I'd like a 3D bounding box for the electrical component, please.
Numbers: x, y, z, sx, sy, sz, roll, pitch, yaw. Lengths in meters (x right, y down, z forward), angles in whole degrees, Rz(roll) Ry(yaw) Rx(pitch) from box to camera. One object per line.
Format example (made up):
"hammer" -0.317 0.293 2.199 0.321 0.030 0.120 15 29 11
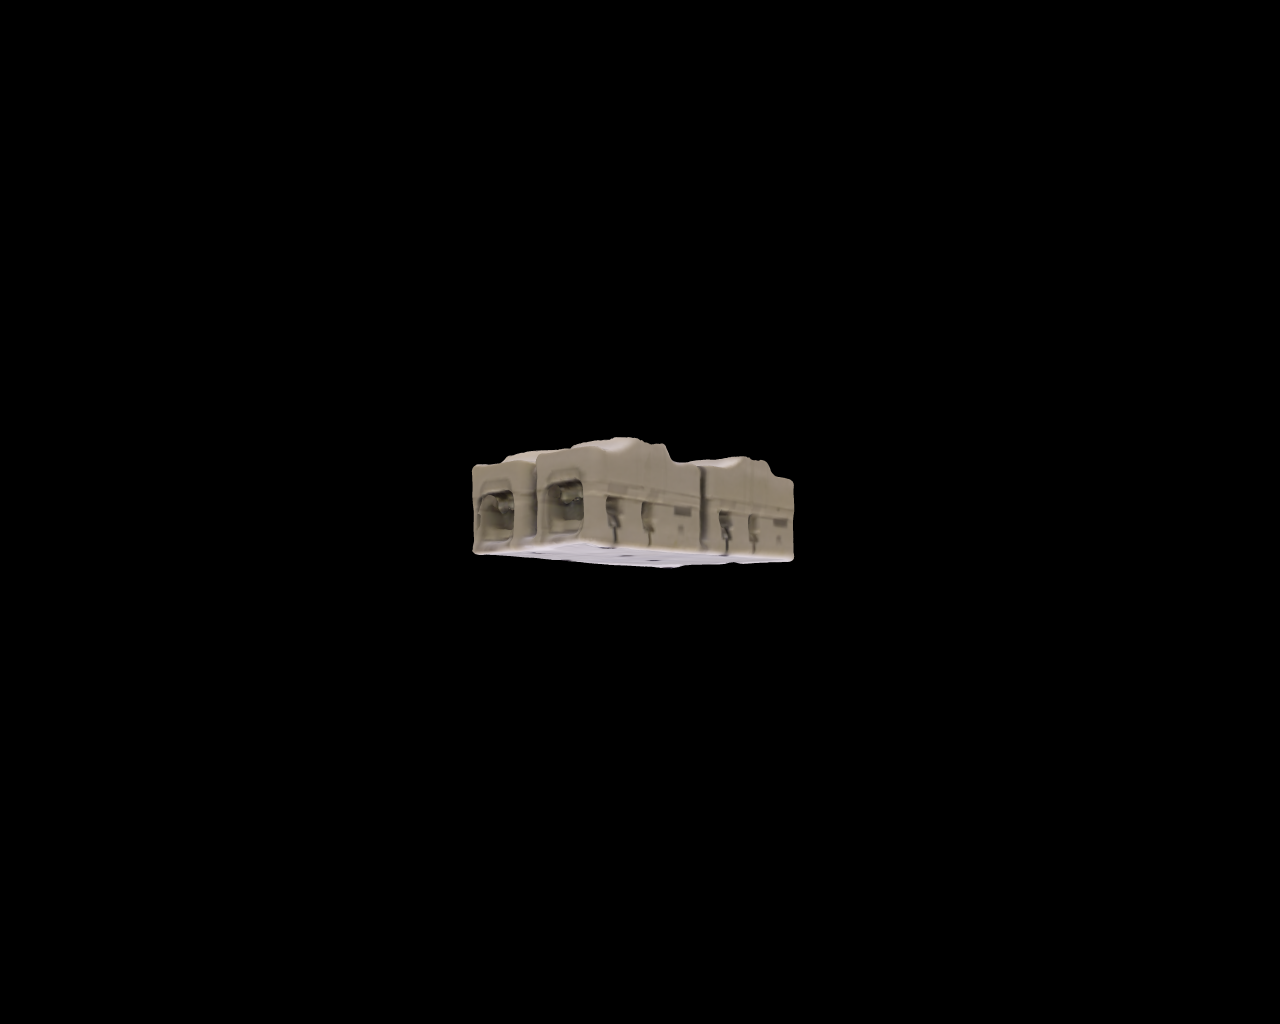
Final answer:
"electrical component" 0.001 -0.003 0.650 0.105 0.060 0.186 -6 -9 43
